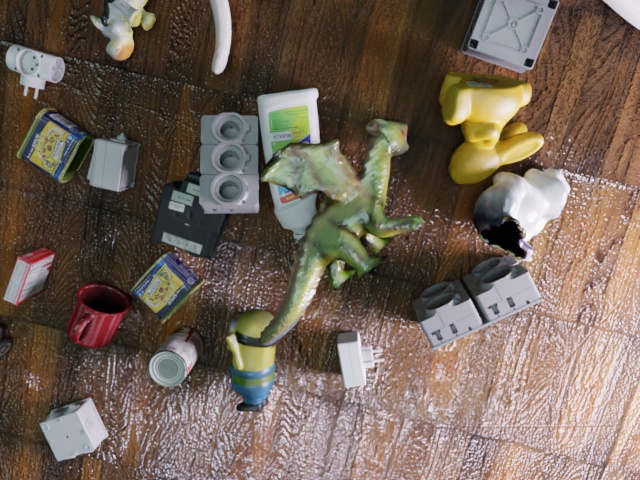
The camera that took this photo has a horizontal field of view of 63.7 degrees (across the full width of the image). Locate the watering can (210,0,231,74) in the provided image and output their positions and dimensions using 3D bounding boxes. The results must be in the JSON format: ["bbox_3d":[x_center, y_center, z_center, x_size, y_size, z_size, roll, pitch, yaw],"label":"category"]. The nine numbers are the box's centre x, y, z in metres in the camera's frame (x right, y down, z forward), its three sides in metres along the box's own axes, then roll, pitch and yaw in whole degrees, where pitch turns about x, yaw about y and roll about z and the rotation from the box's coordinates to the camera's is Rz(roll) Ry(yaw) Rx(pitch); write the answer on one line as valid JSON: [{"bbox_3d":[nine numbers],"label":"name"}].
[{"bbox_3d":[-0.138,-0.450,0.781,0.224,0.345,0.105,36,11,-2],"label":"watering can"}]

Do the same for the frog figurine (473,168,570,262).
[{"bbox_3d":[0.324,-0.062,0.830,0.136,0.162,0.122,44,-23,-25],"label":"frog figurine"}]

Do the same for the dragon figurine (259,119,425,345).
[{"bbox_3d":[0.002,-0.041,0.821,0.412,0.242,0.122,-39,7,-7],"label":"dragon figurine"}]
